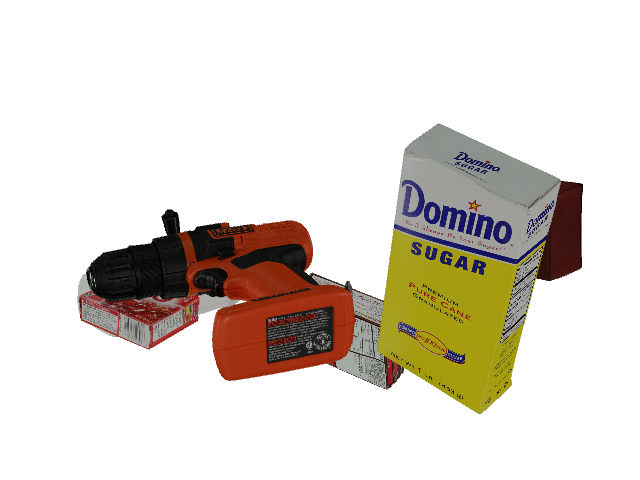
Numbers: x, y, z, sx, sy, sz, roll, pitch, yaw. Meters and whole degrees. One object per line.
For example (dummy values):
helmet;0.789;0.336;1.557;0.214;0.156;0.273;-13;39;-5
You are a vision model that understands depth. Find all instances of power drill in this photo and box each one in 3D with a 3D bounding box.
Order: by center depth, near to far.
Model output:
power drill;-0.070;0.038;0.799;0.184;0.057;0.188;-11;24;-19

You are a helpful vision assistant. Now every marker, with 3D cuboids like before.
marker;-0.160;0.019;1.206;0.020;0.121;0.020;-6;30;3

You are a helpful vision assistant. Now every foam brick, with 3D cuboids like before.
foam brick;0.191;-0.011;0.922;0.053;0.078;0.051;12;23;43

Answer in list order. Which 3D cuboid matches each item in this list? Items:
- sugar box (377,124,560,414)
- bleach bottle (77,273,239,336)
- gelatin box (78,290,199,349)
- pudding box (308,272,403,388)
sugar box;0.091;0.022;0.696;0.093;0.176;0.048;29;46;29
bleach bottle;-0.196;0.068;1.451;0.250;0.068;0.103;-11;26;-44
gelatin box;-0.171;0.064;1.008;0.089;0.030;0.073;19;27;28
pudding box;0.030;0.093;1.095;0.114;0.090;0.039;19;43;28
